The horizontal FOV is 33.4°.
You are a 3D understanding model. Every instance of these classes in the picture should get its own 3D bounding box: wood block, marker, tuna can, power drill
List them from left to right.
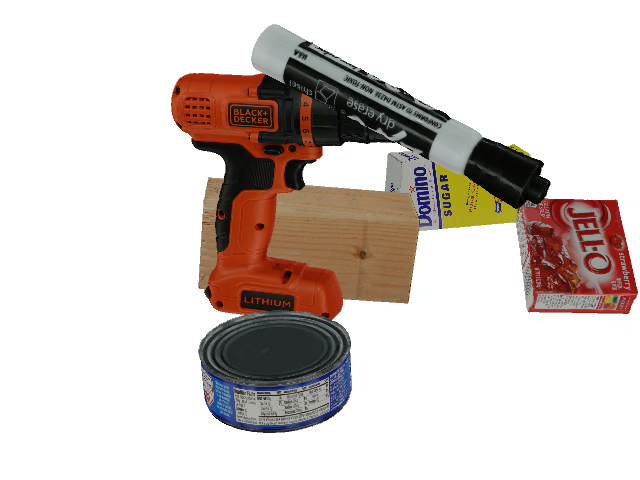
[{"bbox_3d":[-0.025,0.073,0.604,0.086,0.034,0.086,-3,22,1],"label":"tuna can"},{"bbox_3d":[-0.019,-0.034,0.804,0.184,0.188,0.057,6,21,14],"label":"power drill"},{"bbox_3d":[-0.014,0.000,1.060,0.206,0.091,0.090,5,21,-4],"label":"wood block"},{"bbox_3d":[0.028,-0.045,0.389,0.121,0.020,0.020,30,10,18],"label":"marker"}]

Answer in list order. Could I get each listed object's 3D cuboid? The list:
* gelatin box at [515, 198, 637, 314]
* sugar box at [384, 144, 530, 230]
[{"bbox_3d":[0.183,0.010,0.772,0.073,0.089,0.030,1,-38,0],"label":"gelatin box"},{"bbox_3d":[0.166,-0.064,1.303,0.176,0.093,0.048,-7,24,-22],"label":"sugar box"}]
